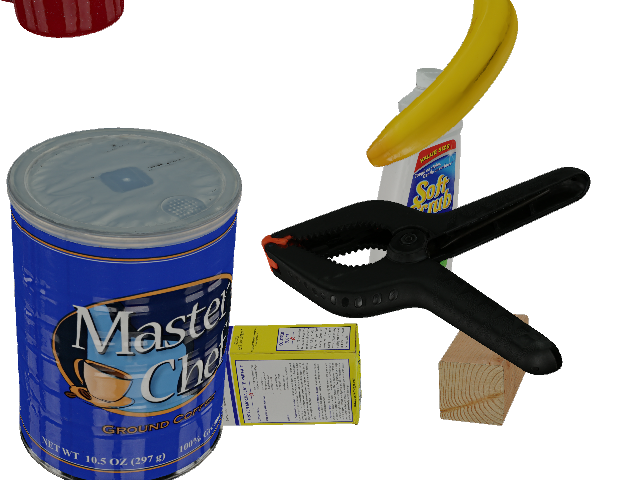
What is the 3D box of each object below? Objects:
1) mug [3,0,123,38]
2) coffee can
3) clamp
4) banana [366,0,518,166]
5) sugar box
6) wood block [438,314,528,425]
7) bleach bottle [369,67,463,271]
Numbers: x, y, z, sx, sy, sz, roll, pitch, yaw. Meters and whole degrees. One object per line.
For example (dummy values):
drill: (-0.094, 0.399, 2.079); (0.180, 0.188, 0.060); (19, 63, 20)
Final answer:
mug: (-0.202, -0.203, 0.790); (0.117, 0.081, 0.093); (-1, 36, 1)
coffee can: (-0.093, 0.031, 0.507); (0.102, 0.140, 0.103); (5, 30, -3)
clamp: (0.067, 0.005, 0.677); (0.210, 0.036, 0.164); (7, 45, 26)
banana: (0.107, -0.132, 0.837); (0.070, 0.197, 0.037); (2, -38, 49)
sugar box: (-0.053, 0.121, 0.958); (0.176, 0.093, 0.048); (1, 36, 6)
wood block: (0.240, 0.180, 1.545); (0.091, 0.090, 0.205); (3, 17, 20)
bleach bottle: (0.107, -0.067, 1.203); (0.102, 0.251, 0.068); (-7, 22, -25)
